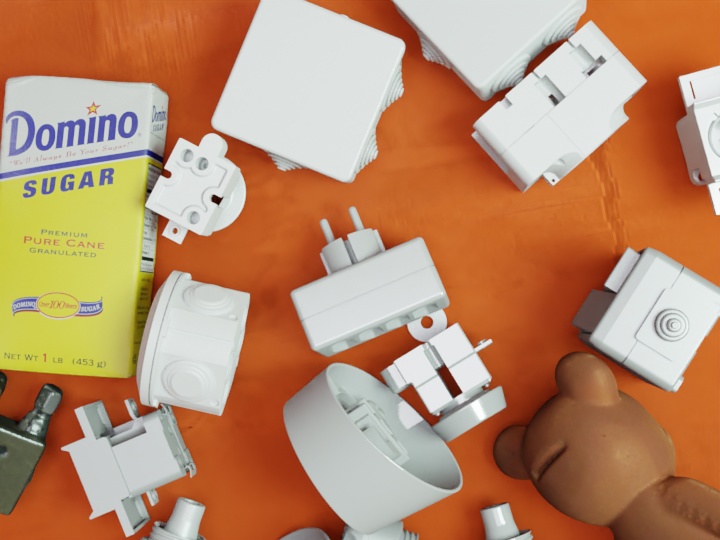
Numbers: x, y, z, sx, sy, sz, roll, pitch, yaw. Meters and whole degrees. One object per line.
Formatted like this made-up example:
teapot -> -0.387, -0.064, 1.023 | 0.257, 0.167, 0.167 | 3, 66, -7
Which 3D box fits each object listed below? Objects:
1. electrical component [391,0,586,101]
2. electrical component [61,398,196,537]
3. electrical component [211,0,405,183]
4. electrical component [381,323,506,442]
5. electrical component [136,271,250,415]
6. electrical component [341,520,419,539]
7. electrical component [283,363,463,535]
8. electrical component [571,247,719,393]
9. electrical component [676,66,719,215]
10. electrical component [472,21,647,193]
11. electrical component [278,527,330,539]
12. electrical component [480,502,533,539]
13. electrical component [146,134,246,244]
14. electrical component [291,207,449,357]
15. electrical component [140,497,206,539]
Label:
electrical component -> 0.075, -0.160, 0.629 | 0.100, 0.048, 0.099 | -42, 79, 4
electrical component -> -0.137, 0.114, 0.649 | 0.064, 0.042, 0.081 | -23, 88, 2
electrical component -> -0.029, -0.106, 0.640 | 0.100, 0.048, 0.099 | 23, 91, 4
electrical component -> 0.055, 0.067, 0.635 | 0.066, 0.048, 0.055 | -32, 80, 3
electrical component -> -0.097, 0.044, 0.629 | 0.051, 0.080, 0.080 | 13, 90, -1
electrical component -> 0.020, 0.166, 0.642 | 0.061, 0.035, 0.035 | 18, 91, 1
electrical component -> 0.004, 0.099, 0.614 | 0.064, 0.099, 0.099 | -35, 87, 9
electrical component -> 0.160, 0.025, 0.602 | 0.061, 0.096, 0.061 | 32, 92, 7
electrical component -> 0.211, -0.075, 0.616 | 0.042, 0.064, 0.081 | -14, 88, 5
electrical component -> 0.118, -0.090, 0.629 | 0.089, 0.050, 0.055 | -41, 86, 3
electrical component -> -0.042, 0.203, 0.616 | 0.099, 0.099, 0.064 | -39, 93, 3
electrical component -> 0.088, 0.169, 0.633 | 0.048, 0.048, 0.062 | -16, 81, 4
electrical component -> -0.095, -0.047, 0.641 | 0.048, 0.055, 0.066 | 27, 91, 4
electrical component -> 0.000, 0.000, 0.639 | 0.083, 0.047, 0.075 | -23, 78, 3
electrical component -> -0.112, 0.169, 0.647 | 0.048, 0.048, 0.062 | 20, 84, 4
